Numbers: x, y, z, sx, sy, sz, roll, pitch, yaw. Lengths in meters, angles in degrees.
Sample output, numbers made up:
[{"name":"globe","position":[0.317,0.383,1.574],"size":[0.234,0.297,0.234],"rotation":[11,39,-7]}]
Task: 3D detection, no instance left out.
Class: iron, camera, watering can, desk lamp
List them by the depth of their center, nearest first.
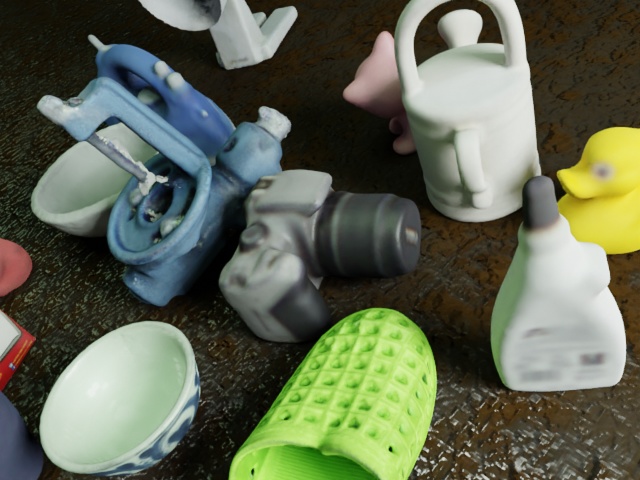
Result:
[{"name":"watering can","position":[0.116,-0.120,0.464],"size":[0.101,0.195,0.172],"rotation":[-23,43,3]},{"name":"camera","position":[0.004,0.002,0.467],"size":[0.136,0.101,0.143],"rotation":[1,49,27]},{"name":"iron","position":[-0.198,-0.180,0.712],"size":[0.257,0.142,0.119],"rotation":[25,63,40]},{"name":"desk lamp","position":[-0.144,-0.348,0.798],"size":[0.117,0.214,0.203],"rotation":[1,49,27]}]

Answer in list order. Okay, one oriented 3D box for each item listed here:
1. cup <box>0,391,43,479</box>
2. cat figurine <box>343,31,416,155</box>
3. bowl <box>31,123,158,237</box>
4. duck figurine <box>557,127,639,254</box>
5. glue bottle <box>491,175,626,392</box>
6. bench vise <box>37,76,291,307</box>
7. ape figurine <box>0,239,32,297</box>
[{"name":"cup","position":[-0.274,0.170,0.439],"size":[0.118,0.095,0.091],"rotation":[-28,43,-3]},{"name":"cat figurine","position":[0.090,-0.150,0.562],"size":[0.127,0.118,0.067],"rotation":[-15,44,12]},{"name":"bowl","position":[-0.237,-0.059,0.661],"size":[0.167,0.075,0.167],"rotation":[-13,44,14]},{"name":"duck figurine","position":[0.221,-0.045,0.420],"size":[0.104,0.086,0.077],"rotation":[-19,43,7]},{"name":"glue bottle","position":[0.131,0.029,0.325],"size":[0.078,0.173,0.037],"rotation":[-7,46,19]},{"name":"bench vise","position":[-0.130,-0.071,0.514],"size":[0.121,0.220,0.208],"rotation":[15,56,36]},{"name":"ape figurine","position":[-0.376,0.021,0.636],"size":[0.076,0.092,0.077],"rotation":[-37,44,-11]}]
